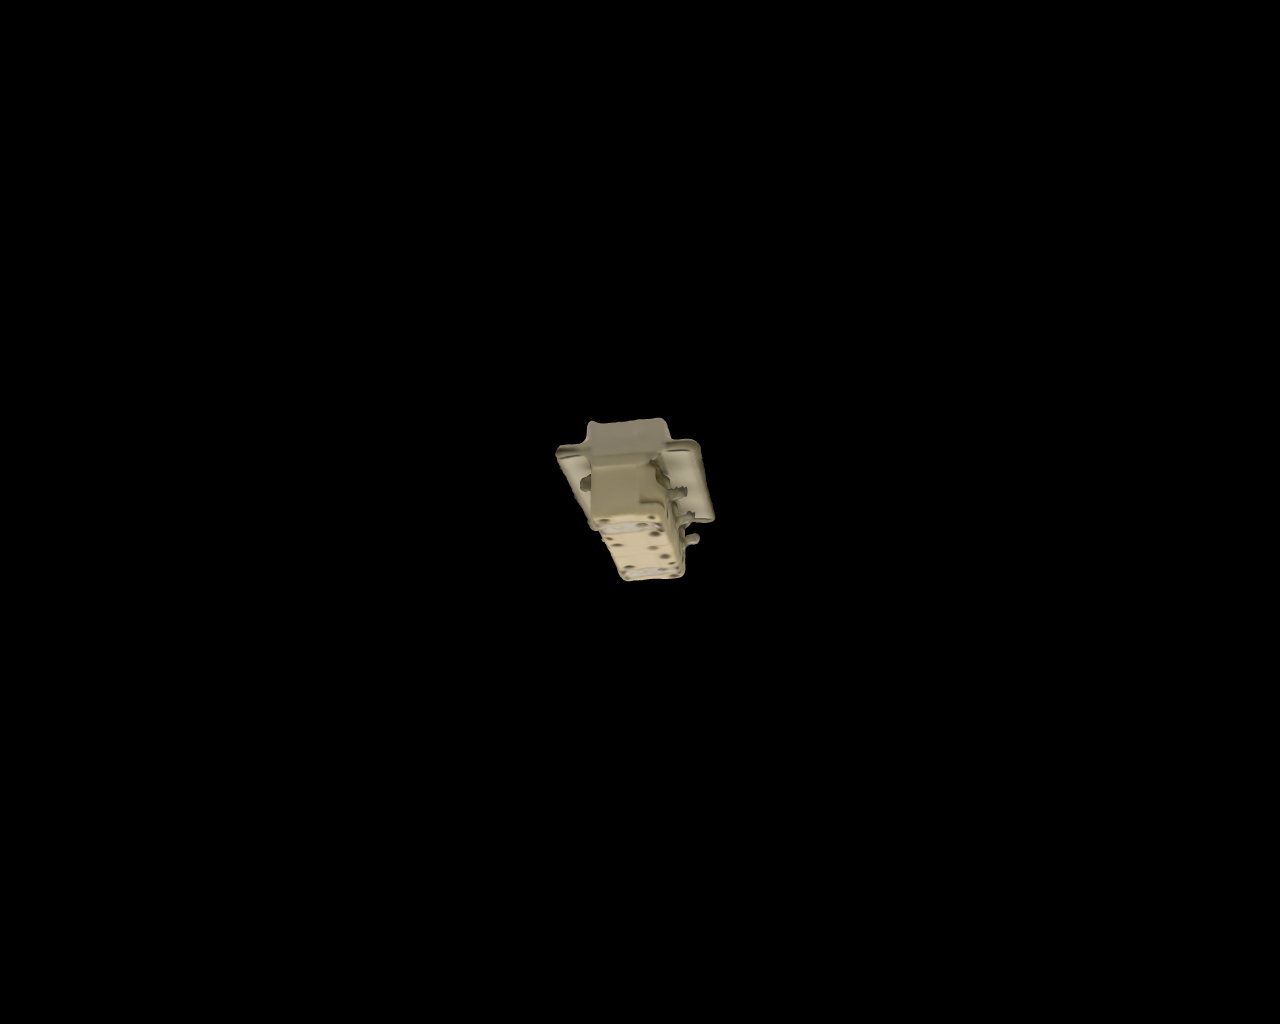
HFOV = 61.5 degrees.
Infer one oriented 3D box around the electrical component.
[{"bbox_3d":[0.001,-0.003,0.650,0.079,0.063,0.121,-3,-22,7],"label":"electrical component"}]
